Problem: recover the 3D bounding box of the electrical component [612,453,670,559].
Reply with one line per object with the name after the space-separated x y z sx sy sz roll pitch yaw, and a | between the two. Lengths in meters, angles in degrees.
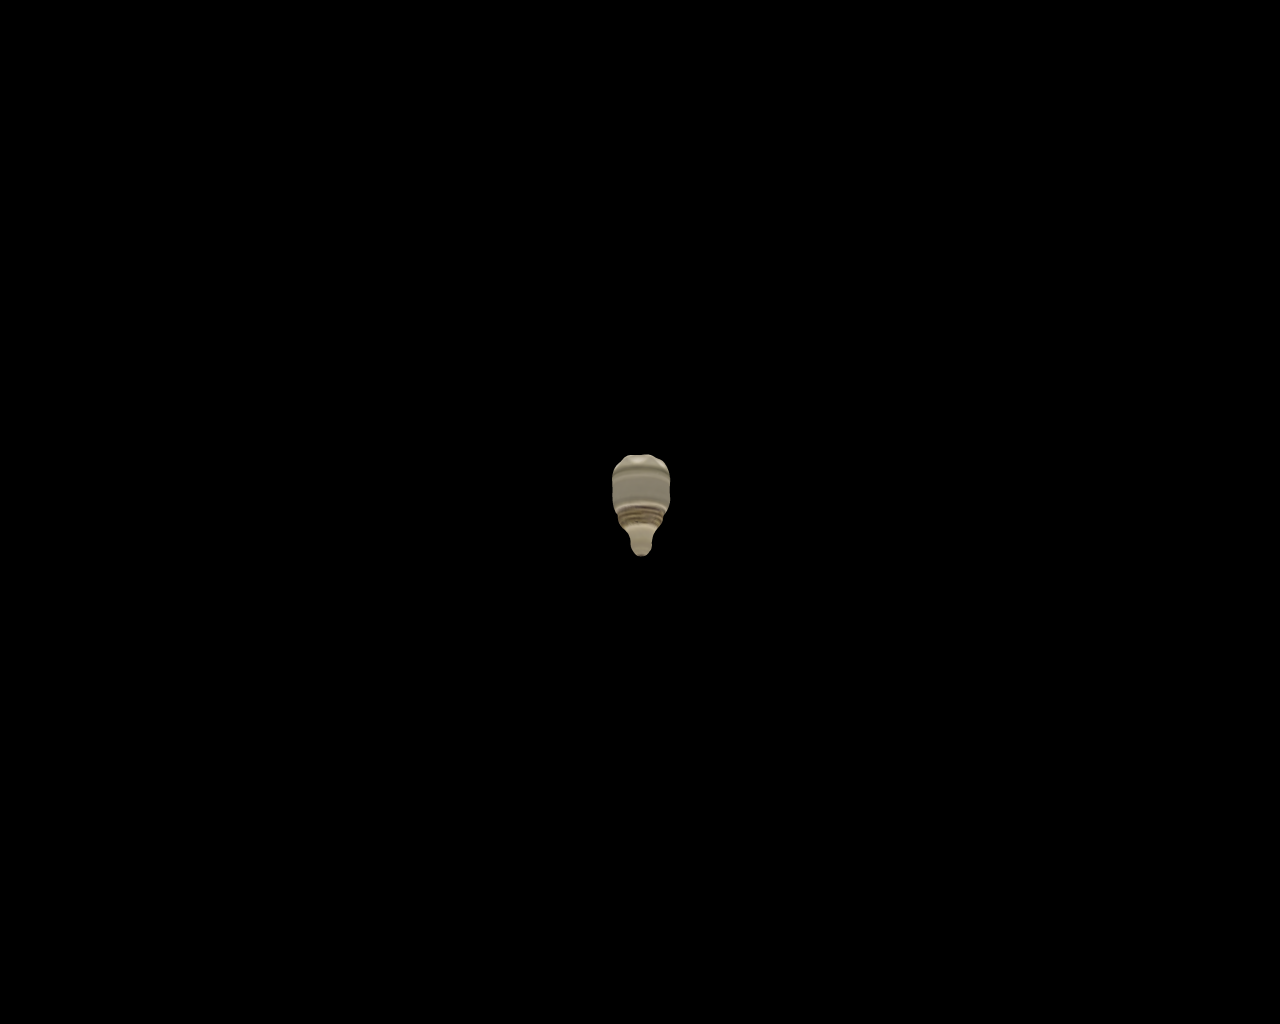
0.001 -0.003 0.650 0.035 0.061 0.035 0 -18 0 | electrical component
